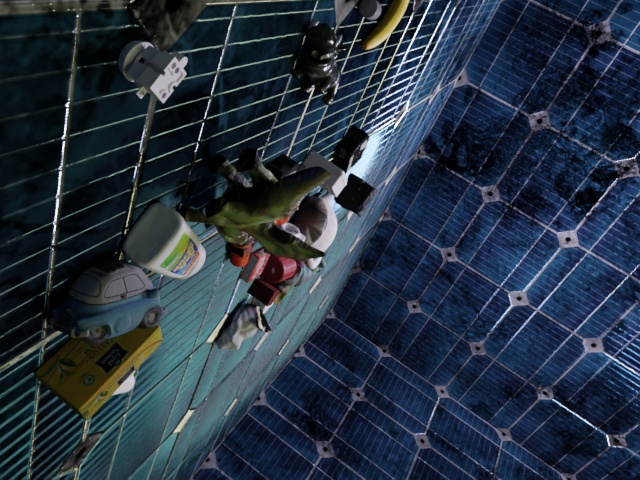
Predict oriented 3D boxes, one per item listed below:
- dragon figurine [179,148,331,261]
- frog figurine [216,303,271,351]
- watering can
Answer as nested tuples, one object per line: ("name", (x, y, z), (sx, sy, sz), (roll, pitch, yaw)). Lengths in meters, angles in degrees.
("dragon figurine", (-0.079, -0.037, 0.884), (0.239, 0.410, 0.124), (38, 66, -41))
("frog figurine", (-0.247, 0.268, 1.578), (0.159, 0.123, 0.137), (-21, 178, 3))
("watering can", (0.005, -0.081, 1.618), (0.222, 0.104, 0.350), (43, 61, -71))
